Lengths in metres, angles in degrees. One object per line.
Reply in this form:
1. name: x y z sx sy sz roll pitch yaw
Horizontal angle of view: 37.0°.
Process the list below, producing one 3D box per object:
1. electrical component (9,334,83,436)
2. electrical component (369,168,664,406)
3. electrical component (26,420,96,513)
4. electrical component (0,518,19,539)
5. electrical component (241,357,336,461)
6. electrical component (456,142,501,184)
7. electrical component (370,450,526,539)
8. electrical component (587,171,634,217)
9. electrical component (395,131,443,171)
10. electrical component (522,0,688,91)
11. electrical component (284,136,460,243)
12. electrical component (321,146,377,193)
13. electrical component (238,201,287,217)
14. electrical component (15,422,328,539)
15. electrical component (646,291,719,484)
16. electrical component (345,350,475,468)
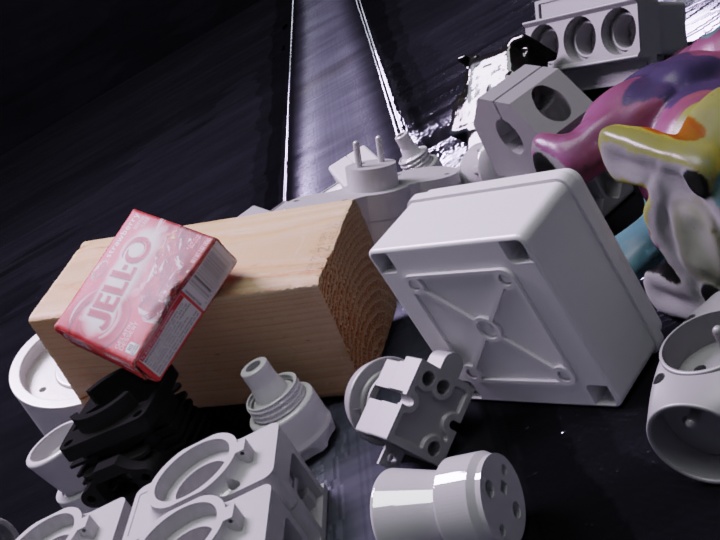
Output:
1. electrical component: -0.200 0.086 0.809 0.108 0.060 0.108 -8 37 6
2. electrical component: 0.078 0.011 0.540 0.109 0.108 0.056 -5 36 50
3. electrical component: -0.184 0.132 0.703 0.045 0.055 0.045 -27 22 12
4. electrical component: -0.257 0.185 0.709 0.065 0.044 0.044 -15 26 47
5. electrical component: -0.046 0.079 0.622 0.043 0.062 0.043 -27 22 12
6. electrical component: 0.093 -0.074 0.797 0.048 0.048 0.062 -42 16 -24
7. electrical component: 0.039 0.105 0.474 0.055 0.045 0.045 -18 25 31
8. electrical component: 0.118 -0.048 0.700 0.083 0.047 0.076 -40 22 -19
9. electrical component: 0.047 -0.081 0.851 0.035 0.061 0.035 -27 22 12
10. electrical component: 0.197 -0.185 0.863 0.063 0.078 0.121 -9 7 -33
11. electrical component: 0.010 -0.058 0.769 0.138 0.073 0.052 -17 18 -28
12. electrical component: -0.008 -0.058 0.895 0.076 0.047 0.083 -32 21 -1
13. electrical component: -0.069 -0.034 0.924 0.077 0.047 0.066 -37 22 -14
14. electrical component: -0.113 0.158 0.543 0.186 0.060 0.105 -27 21 11
15. electrical component: 0.166 0.044 0.435 0.079 0.044 0.077 -10 30 44
16. electrical component: 0.023 0.071 0.563 0.055 0.048 0.066 4 66 61
